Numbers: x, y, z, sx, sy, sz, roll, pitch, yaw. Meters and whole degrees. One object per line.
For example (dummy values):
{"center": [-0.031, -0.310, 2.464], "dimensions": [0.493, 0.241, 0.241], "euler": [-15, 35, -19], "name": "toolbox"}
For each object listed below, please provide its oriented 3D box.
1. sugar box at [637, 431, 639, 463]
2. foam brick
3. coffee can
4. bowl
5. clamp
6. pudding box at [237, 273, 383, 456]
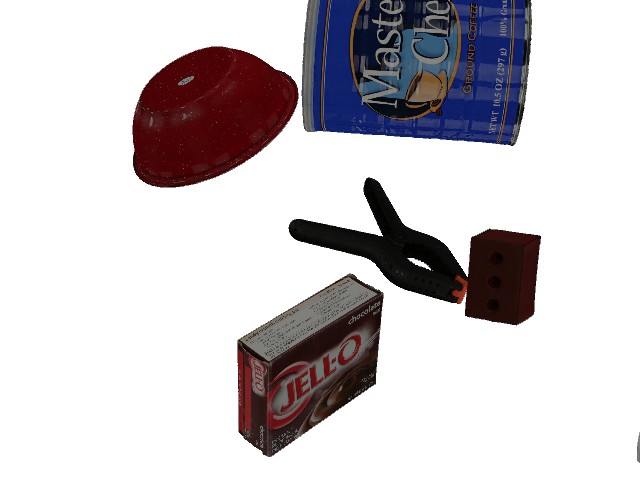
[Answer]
{"center": [0.301, 0.150, 0.718], "dimensions": [0.048, 0.093, 0.176], "euler": [-15, 30, -37], "name": "sugar box"}
{"center": [0.168, 0.033, 0.985], "dimensions": [0.053, 0.078, 0.051], "euler": [9, 15, 27], "name": "foam brick"}
{"center": [0.062, -0.119, 0.709], "dimensions": [0.140, 0.103, 0.103], "euler": [4, 0, 4], "name": "coffee can"}
{"center": [-0.103, -0.118, 0.919], "dimensions": [0.162, 0.055, 0.162], "euler": [-19, 37, 15], "name": "bowl"}
{"center": [0.076, 0.009, 1.240], "dimensions": [0.164, 0.036, 0.210], "euler": [-25, 53, -40], "name": "clamp"}
{"center": [-0.007, 0.087, 0.754], "dimensions": [0.039, 0.090, 0.113], "euler": [32, 46, 32], "name": "pudding box"}
